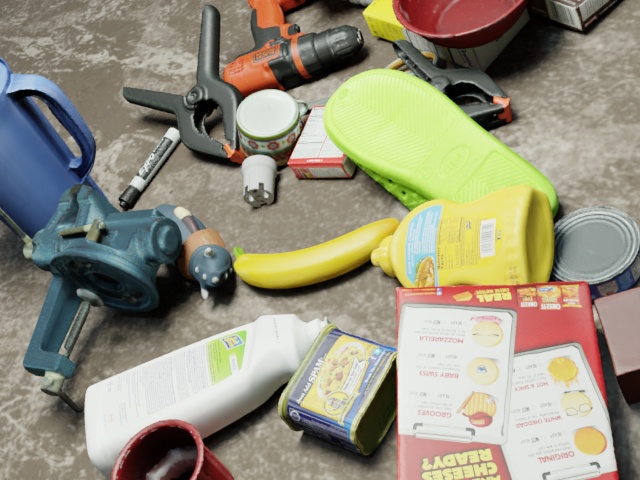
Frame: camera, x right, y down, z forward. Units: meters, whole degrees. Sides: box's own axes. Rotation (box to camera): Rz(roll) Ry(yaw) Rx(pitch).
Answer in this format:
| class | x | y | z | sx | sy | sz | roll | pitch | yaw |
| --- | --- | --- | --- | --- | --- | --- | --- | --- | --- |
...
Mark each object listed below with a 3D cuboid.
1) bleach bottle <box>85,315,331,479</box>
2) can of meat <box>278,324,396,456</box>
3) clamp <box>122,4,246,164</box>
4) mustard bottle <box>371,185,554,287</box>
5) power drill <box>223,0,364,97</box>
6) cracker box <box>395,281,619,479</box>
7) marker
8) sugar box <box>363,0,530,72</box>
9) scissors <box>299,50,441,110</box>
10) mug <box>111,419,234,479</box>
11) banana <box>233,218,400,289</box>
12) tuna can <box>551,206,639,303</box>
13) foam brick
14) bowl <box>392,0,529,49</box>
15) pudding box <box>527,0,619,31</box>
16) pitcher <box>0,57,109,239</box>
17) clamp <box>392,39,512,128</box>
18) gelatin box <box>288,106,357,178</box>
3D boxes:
| class | x | y | z | sx | sy | sz | roll | pitch | yaw |
| --- | --- | --- | --- | --- | --- | --- | --- | --- | --- |
| bleach bottle | -0.101 | 0.141 | 1.025 | 0.251 | 0.068 | 0.102 | -23 | 45 | 8 |
| can of meat | 0.026 | 0.135 | 0.959 | 0.084 | 0.057 | 0.102 | 15 | 62 | 36 |
| clamp | -0.140 | -0.179 | 1.295 | 0.165 | 0.036 | 0.210 | -49 | 58 | 12 |
| mustard bottle | 0.122 | 0.009 | 0.988 | 0.192 | 0.058 | 0.096 | -8 | 75 | 45 |
| power drill | -0.032 | -0.271 | 1.337 | 0.185 | 0.057 | 0.187 | -15 | 47 | 19 |
| cracker box | 0.143 | 0.137 | 0.854 | 0.164 | 0.072 | 0.213 | -2 | 51 | 6 |
| marker | -0.210 | -0.087 | 1.312 | 0.020 | 0.020 | 0.121 | 14 | 61 | 38 |
| sugar box | 0.143 | -0.259 | 1.232 | 0.176 | 0.048 | 0.093 | 26 | 69 | 43 |
| scissors | 0.048 | -0.156 | 1.222 | 0.202 | 0.016 | 0.096 | -24 | 47 | 15 |
| mug | -0.126 | 0.230 | 0.949 | 0.093 | 0.081 | 0.117 | -17 | 46 | 17 |
| banana | -0.013 | 0.017 | 1.095 | 0.198 | 0.037 | 0.069 | -8 | 51 | 24 |
| tuna can | 0.244 | 0.013 | 0.950 | 0.086 | 0.033 | 0.086 | -16 | 47 | 18 |
| foam brick | 0.261 | 0.085 | 0.867 | 0.053 | 0.051 | 0.078 | -18 | 47 | 15 |
| bowl | 0.162 | -0.259 | 1.152 | 0.162 | 0.055 | 0.162 | -14 | 49 | 17 |
| pudding box | 0.275 | -0.283 | 1.178 | 0.090 | 0.039 | 0.114 | -40 | 45 | -12 |
| pitcher | -0.337 | -0.087 | 1.226 | 0.149 | 0.242 | 0.145 | 26 | 69 | 42 |
| clamp | 0.128 | -0.165 | 1.151 | 0.172 | 0.039 | 0.120 | 10 | 67 | 21 |
| gelatin box | 0.014 | -0.110 | 1.194 | 0.073 | 0.030 | 0.089 | 2 | 54 | 33 |
